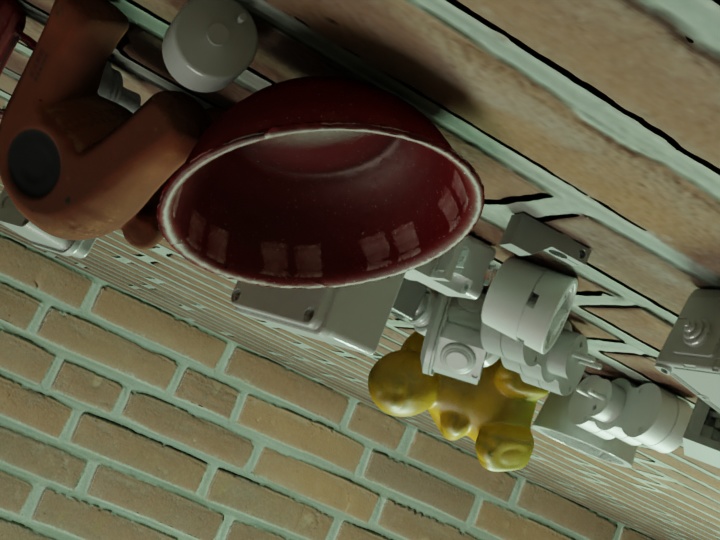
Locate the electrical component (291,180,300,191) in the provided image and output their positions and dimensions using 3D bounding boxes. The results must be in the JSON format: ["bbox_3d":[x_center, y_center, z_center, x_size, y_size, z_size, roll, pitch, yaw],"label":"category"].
[{"bbox_3d":[-0.016,-0.056,0.628,0.077,0.047,0.066,19,169,27],"label":"electrical component"}]

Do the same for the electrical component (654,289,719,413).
[{"bbox_3d":[0.219,0.047,0.606,0.096,0.061,0.062,36,167,-20],"label":"electrical component"}]

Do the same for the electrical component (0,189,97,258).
[{"bbox_3d":[-0.234,-0.072,0.864,0.078,0.113,0.057,13,162,48],"label":"electrical component"}]

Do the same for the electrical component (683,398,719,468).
[{"bbox_3d":[0.317,0.126,0.775,0.150,0.061,0.089,20,169,22],"label":"electrical component"}]

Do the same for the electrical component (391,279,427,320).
[{"bbox_3d":[0.000,0.000,0.885,0.100,0.048,0.100,30,169,-32],"label":"electrical component"}]

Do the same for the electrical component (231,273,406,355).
[{"bbox_3d":[-0.022,-0.009,0.716,0.056,0.108,0.109,27,171,-36],"label":"electrical component"}]

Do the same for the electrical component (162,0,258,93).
[{"bbox_3d":[-0.076,-0.106,0.523,0.040,0.040,0.078,27,170,-17],"label":"electrical component"}]

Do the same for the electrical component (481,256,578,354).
[{"bbox_3d":[0.114,0.022,0.724,0.047,0.055,0.055,24,171,20],"label":"electrical component"}]

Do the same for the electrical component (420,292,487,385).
[{"bbox_3d":[0.083,0.052,0.882,0.051,0.080,0.080,16,169,9],"label":"electrical component"}]

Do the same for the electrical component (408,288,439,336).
[{"bbox_3d":[0.061,0.036,0.951,0.062,0.043,0.043,30,168,-25],"label":"electrical component"}]

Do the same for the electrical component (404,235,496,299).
[{"bbox_3d":[0.054,-0.010,0.731,0.064,0.042,0.081,25,171,-28],"label":"electrical component"}]

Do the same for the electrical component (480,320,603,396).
[{"bbox_3d":[0.155,0.064,0.849,0.074,0.052,0.138,17,168,34],"label":"electrical component"}]

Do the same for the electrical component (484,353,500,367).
[{"bbox_3d":[0.107,0.064,1.006,0.040,0.040,0.046,15,161,43],"label":"electrical component"}]

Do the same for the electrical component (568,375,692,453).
[{"bbox_3d":[0.233,0.124,0.986,0.074,0.052,0.138,27,170,-19],"label":"electrical component"}]

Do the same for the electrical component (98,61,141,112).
[{"bbox_3d":[-0.171,-0.116,0.688,0.062,0.048,0.048,21,174,-40],"label":"electrical component"}]

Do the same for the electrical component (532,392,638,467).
[{"bbox_3d":[0.239,0.155,1.111,0.108,0.060,0.108,23,170,4],"label":"electrical component"}]
